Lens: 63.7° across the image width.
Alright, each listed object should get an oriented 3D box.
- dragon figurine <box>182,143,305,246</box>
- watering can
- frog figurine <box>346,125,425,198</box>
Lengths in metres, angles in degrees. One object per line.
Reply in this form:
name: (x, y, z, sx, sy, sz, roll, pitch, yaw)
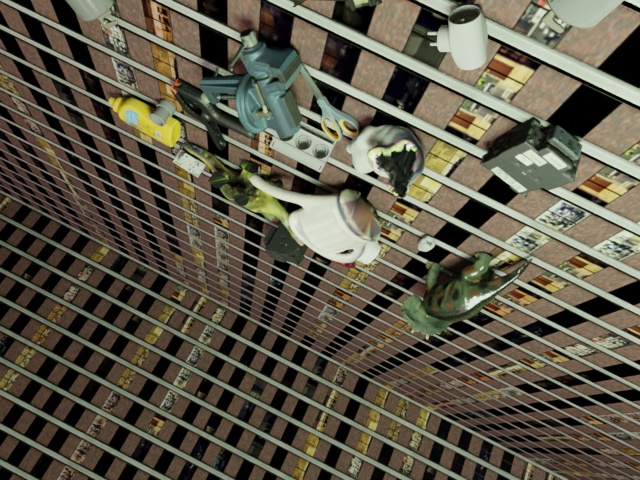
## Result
dragon figurine: (-0.194, -0.120, 1.416, 0.414, 0.123, 0.238, 36, 167, 23)
watering can: (0.004, -0.063, 1.249, 0.222, 0.106, 0.343, -21, 126, 38)
frog figurine: (0.126, -0.168, 0.998, 0.136, 0.122, 0.162, 29, -167, -24)
